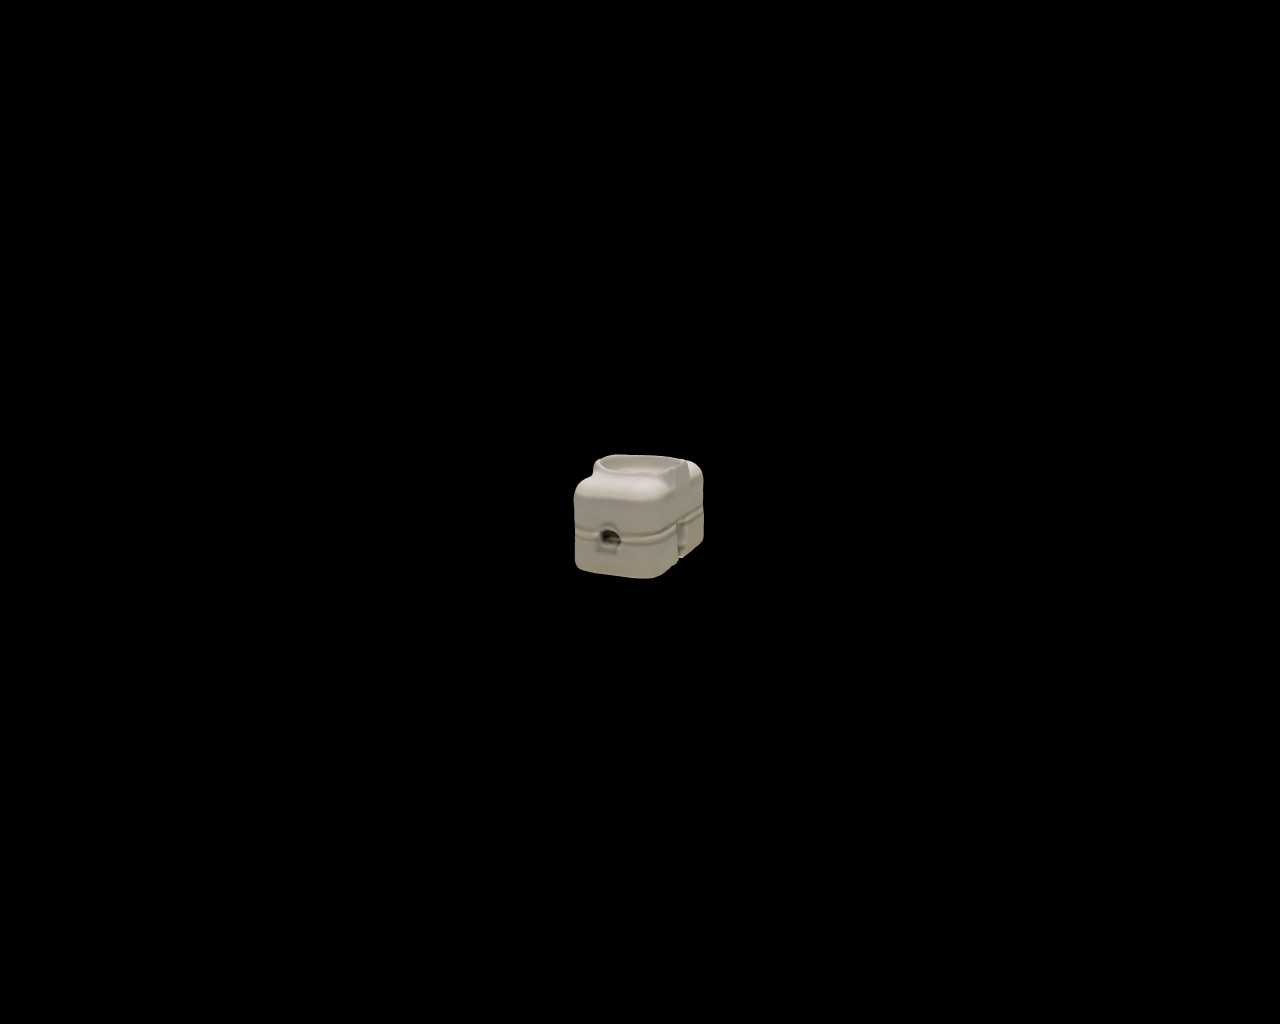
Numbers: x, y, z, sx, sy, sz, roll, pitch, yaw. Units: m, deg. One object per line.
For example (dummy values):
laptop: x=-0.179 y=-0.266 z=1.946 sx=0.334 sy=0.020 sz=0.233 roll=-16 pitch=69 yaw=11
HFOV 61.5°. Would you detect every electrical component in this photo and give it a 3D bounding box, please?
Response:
electrical component: x=0.001 y=-0.003 z=0.650 sx=0.054 sy=0.059 sz=0.095 roll=6 pitch=15 yaw=23
